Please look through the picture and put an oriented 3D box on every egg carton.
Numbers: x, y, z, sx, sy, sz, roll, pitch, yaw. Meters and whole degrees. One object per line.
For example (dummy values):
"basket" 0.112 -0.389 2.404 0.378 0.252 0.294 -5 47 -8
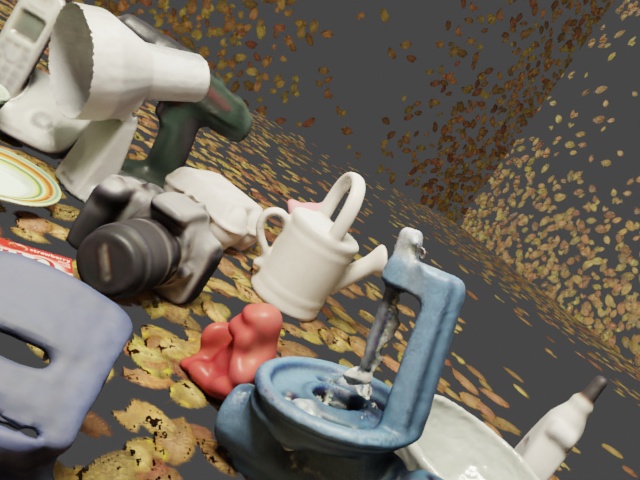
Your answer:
"egg carton" -0.151 -0.046 0.825 0.150 0.069 0.107 37 14 19

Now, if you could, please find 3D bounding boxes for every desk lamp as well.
"desk lamp" -0.236 -0.148 0.685 0.117 0.213 0.204 42 16 34

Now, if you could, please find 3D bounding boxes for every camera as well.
"camera" -0.177 -0.005 0.554 0.143 0.100 0.137 34 13 6

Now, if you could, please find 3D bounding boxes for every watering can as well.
"watering can" 0.006 0.002 0.744 0.173 0.194 0.100 22 17 -39

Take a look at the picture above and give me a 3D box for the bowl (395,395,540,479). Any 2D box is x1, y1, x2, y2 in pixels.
"bowl" 0.116 0.214 0.500 0.167 0.074 0.167 31 14 -8

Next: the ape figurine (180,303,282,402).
"ape figurine" -0.065 0.092 0.485 0.076 0.092 0.077 28 14 -18

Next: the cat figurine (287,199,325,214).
"cat figurine" -0.006 -0.006 0.907 0.127 0.117 0.067 36 14 13

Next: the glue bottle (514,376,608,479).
"glue bottle" 0.232 0.206 0.579 0.037 0.173 0.078 36 14 16

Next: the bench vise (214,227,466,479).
"bench vise" 0.053 0.116 0.390 0.207 0.219 0.122 34 13 5

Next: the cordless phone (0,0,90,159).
"cordless phone" -0.343 -0.209 0.718 0.148 0.185 0.094 29 14 -13

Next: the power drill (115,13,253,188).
"power drill" -0.221 -0.174 0.820 0.230 0.208 0.075 24 16 -33

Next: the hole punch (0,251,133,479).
"hole punch" -0.172 0.071 0.319 0.109 0.091 0.101 29 14 -14
